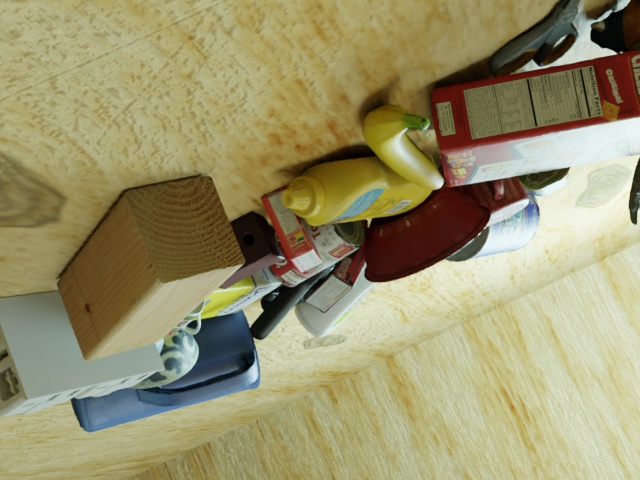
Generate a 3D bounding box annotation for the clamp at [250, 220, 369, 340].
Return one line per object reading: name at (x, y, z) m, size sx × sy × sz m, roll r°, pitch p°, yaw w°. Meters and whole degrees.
clamp at (-0.008, 0.035, 1.313) m, size 0.164 × 0.036 × 0.210 m, roll -53°, pitch -176°, yaw -39°

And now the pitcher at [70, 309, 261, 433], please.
pitcher at (-0.203, 0.168, 1.390) m, size 0.242 × 0.145 × 0.149 m, roll -17°, pitch 160°, yaw -19°

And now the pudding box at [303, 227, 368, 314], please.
pudding box at (0.028, 0.037, 1.395) m, size 0.090 × 0.039 × 0.114 m, roll -59°, pitch -176°, yaw -29°

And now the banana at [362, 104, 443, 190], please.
banana at (0.076, -0.088, 1.010) m, size 0.037 × 0.070 × 0.197 m, roll -54°, pitch 164°, yaw -3°

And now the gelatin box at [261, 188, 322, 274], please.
gelatin box at (-0.028, -0.009, 1.123) m, size 0.030 × 0.073 × 0.089 m, roll -25°, pitch 167°, yaw 2°

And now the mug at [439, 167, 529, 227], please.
mug at (0.200, -0.067, 1.276) m, size 0.093 × 0.081 × 0.117 m, roll -22°, pitch 167°, yaw -6°

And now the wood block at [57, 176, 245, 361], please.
wood block at (-0.164, 0.030, 0.999) m, size 0.090 × 0.091 × 0.206 m, roll -14°, pitch 164°, yaw -36°

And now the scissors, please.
scissors at (0.196, -0.188, 0.930) m, size 0.096 × 0.016 × 0.201 m, roll -24°, pitch 167°, yaw 1°

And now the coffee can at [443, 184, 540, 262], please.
coffee can at (0.213, -0.028, 1.412) m, size 0.103 × 0.103 × 0.140 m, roll -33°, pitch 164°, yaw 36°

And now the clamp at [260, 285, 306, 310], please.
clamp at (-0.032, 0.070, 1.519) m, size 0.120 × 0.039 × 0.171 m, roll -16°, pitch 171°, yaw -12°

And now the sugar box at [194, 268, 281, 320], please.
sugar box at (-0.130, 0.062, 1.289) m, size 0.093 × 0.048 × 0.175 m, roll -32°, pitch 164°, yaw 29°

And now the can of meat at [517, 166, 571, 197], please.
can of meat at (0.231, -0.100, 1.163) m, size 0.057 × 0.102 × 0.084 m, roll -26°, pitch 169°, yaw 10°

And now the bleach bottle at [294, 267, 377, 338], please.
bleach bottle at (0.051, 0.055, 1.526) m, size 0.102 × 0.068 × 0.251 m, roll -39°, pitch 175°, yaw -31°

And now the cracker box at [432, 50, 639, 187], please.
cracker box at (0.219, -0.116, 1.034) m, size 0.214 × 0.072 × 0.164 m, roll -10°, pitch 170°, yaw 8°

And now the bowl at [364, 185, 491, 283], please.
bowl at (0.109, -0.017, 1.207) m, size 0.162 × 0.055 × 0.162 m, roll -28°, pitch -165°, yaw 8°

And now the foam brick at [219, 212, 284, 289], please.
foam brick at (-0.088, 0.012, 1.148) m, size 0.078 × 0.053 × 0.051 m, roll -28°, pitch 167°, yaw 11°

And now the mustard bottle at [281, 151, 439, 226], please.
mustard bottle at (0.032, -0.051, 1.095) m, size 0.191 × 0.058 × 0.096 m, roll -10°, pitch 164°, yaw -47°

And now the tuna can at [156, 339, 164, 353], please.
tuna can at (-0.220, 0.107, 1.221) m, size 0.086 × 0.086 × 0.033 m, roll -31°, pitch 167°, yaw 29°

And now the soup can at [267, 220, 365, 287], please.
soup can at (-0.008, 0.001, 1.215) m, size 0.102 × 0.068 × 0.068 m, roll -31°, pitch 165°, yaw 28°
